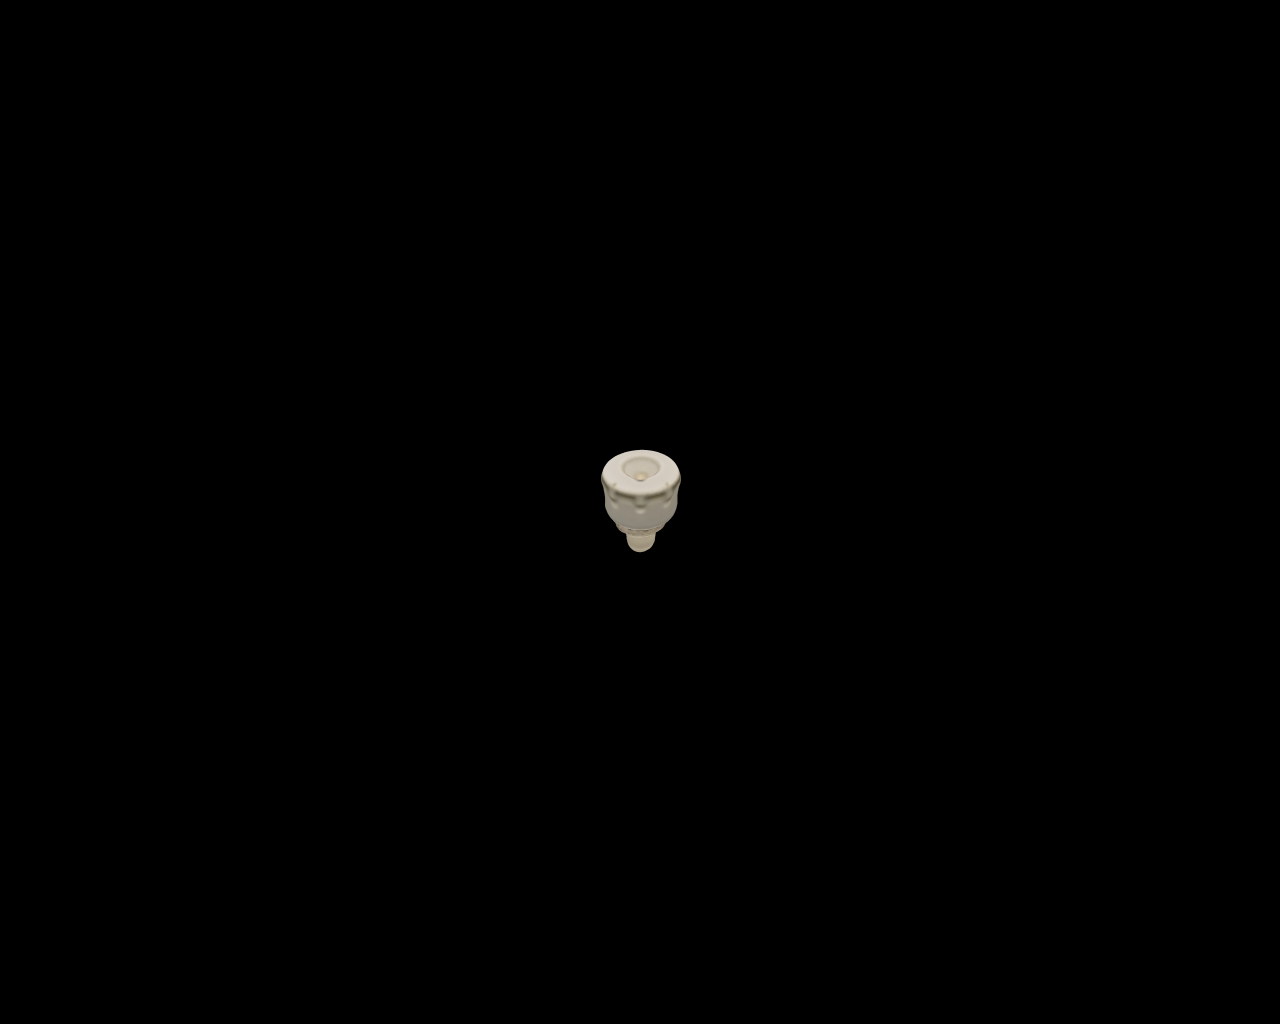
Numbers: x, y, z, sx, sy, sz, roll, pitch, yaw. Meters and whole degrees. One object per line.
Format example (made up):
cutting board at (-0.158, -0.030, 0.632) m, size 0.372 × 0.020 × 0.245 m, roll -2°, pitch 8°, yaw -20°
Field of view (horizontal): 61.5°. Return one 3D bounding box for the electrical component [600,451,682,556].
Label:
electrical component at (0.001, -0.003, 0.650) m, size 0.048 × 0.062 × 0.048 m, roll 0°, pitch 36°, yaw 0°
